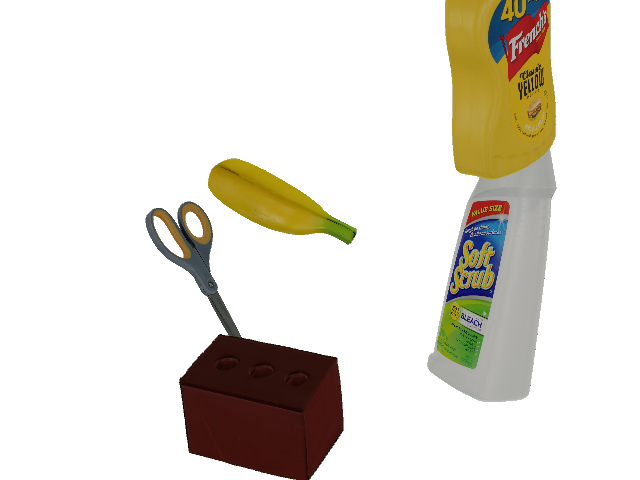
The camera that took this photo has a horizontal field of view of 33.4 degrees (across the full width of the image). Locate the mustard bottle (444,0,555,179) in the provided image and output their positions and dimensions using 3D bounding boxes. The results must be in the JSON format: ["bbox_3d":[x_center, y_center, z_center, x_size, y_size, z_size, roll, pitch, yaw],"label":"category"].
[{"bbox_3d":[0.127,-0.146,0.753,0.058,0.191,0.096,18,38,40],"label":"mustard bottle"}]

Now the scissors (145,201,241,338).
[{"bbox_3d":[-0.125,0.037,1.237,0.016,0.201,0.096,-28,16,40],"label":"scissors"}]

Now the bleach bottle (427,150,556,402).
[{"bbox_3d":[0.156,0.009,0.943,0.068,0.251,0.103,0,14,-27],"label":"bleach bottle"}]

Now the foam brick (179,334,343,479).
[{"bbox_3d":[-0.032,0.094,0.604,0.078,0.051,0.053,9,29,20],"label":"foam brick"}]

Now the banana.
[{"bbox_3d":[-0.049,-0.032,0.801,0.069,0.037,0.198,37,-4,-31],"label":"banana"}]
